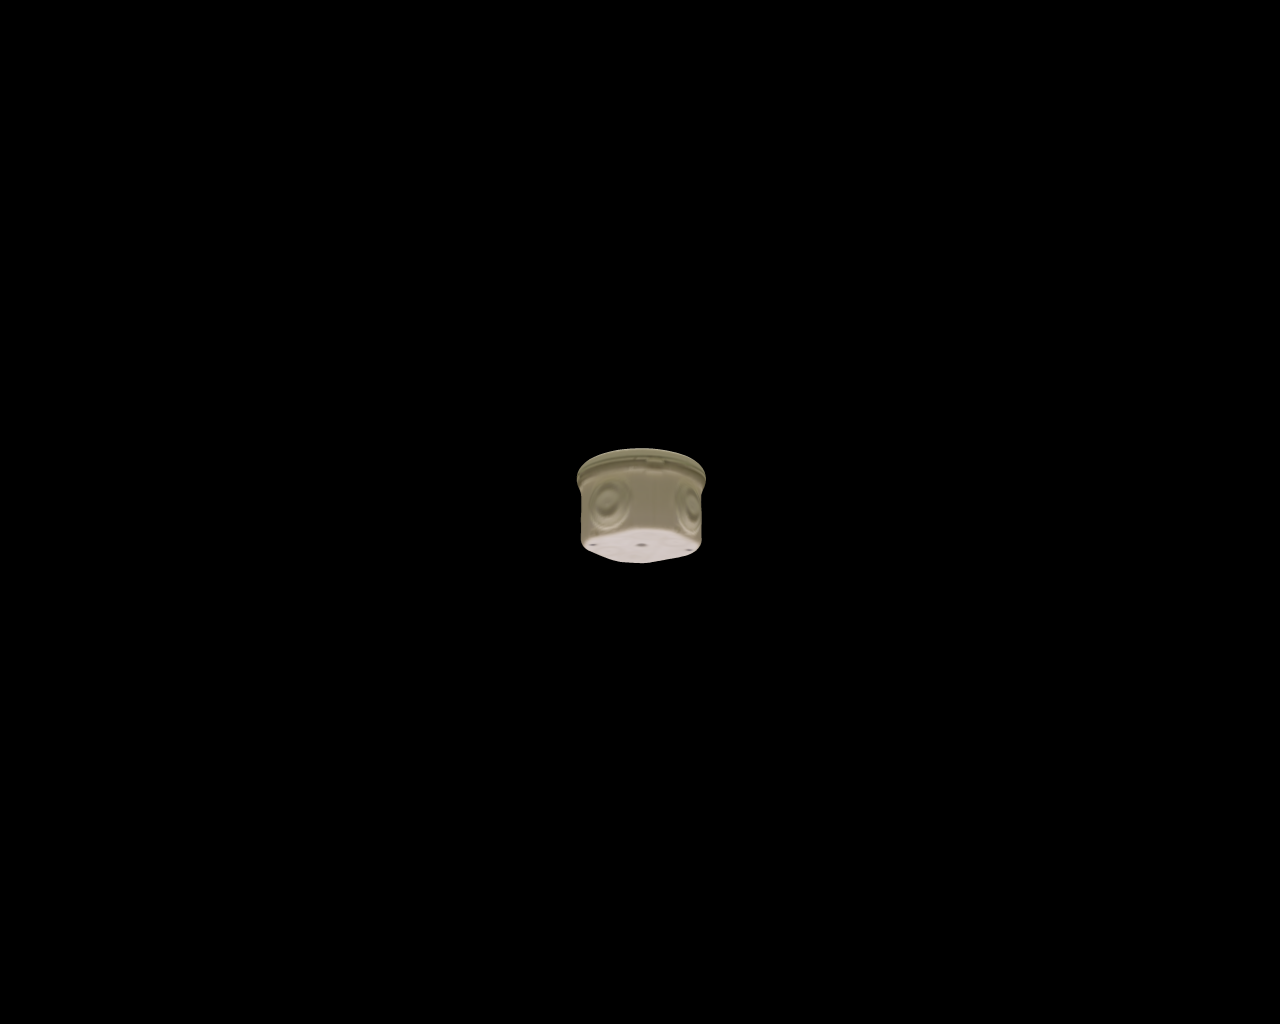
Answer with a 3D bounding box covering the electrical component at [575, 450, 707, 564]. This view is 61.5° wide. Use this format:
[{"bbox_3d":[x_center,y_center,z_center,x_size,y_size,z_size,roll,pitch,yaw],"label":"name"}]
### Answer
[{"bbox_3d":[0.001,-0.003,0.650,0.080,0.051,0.080,0,-19,0],"label":"electrical component"}]
